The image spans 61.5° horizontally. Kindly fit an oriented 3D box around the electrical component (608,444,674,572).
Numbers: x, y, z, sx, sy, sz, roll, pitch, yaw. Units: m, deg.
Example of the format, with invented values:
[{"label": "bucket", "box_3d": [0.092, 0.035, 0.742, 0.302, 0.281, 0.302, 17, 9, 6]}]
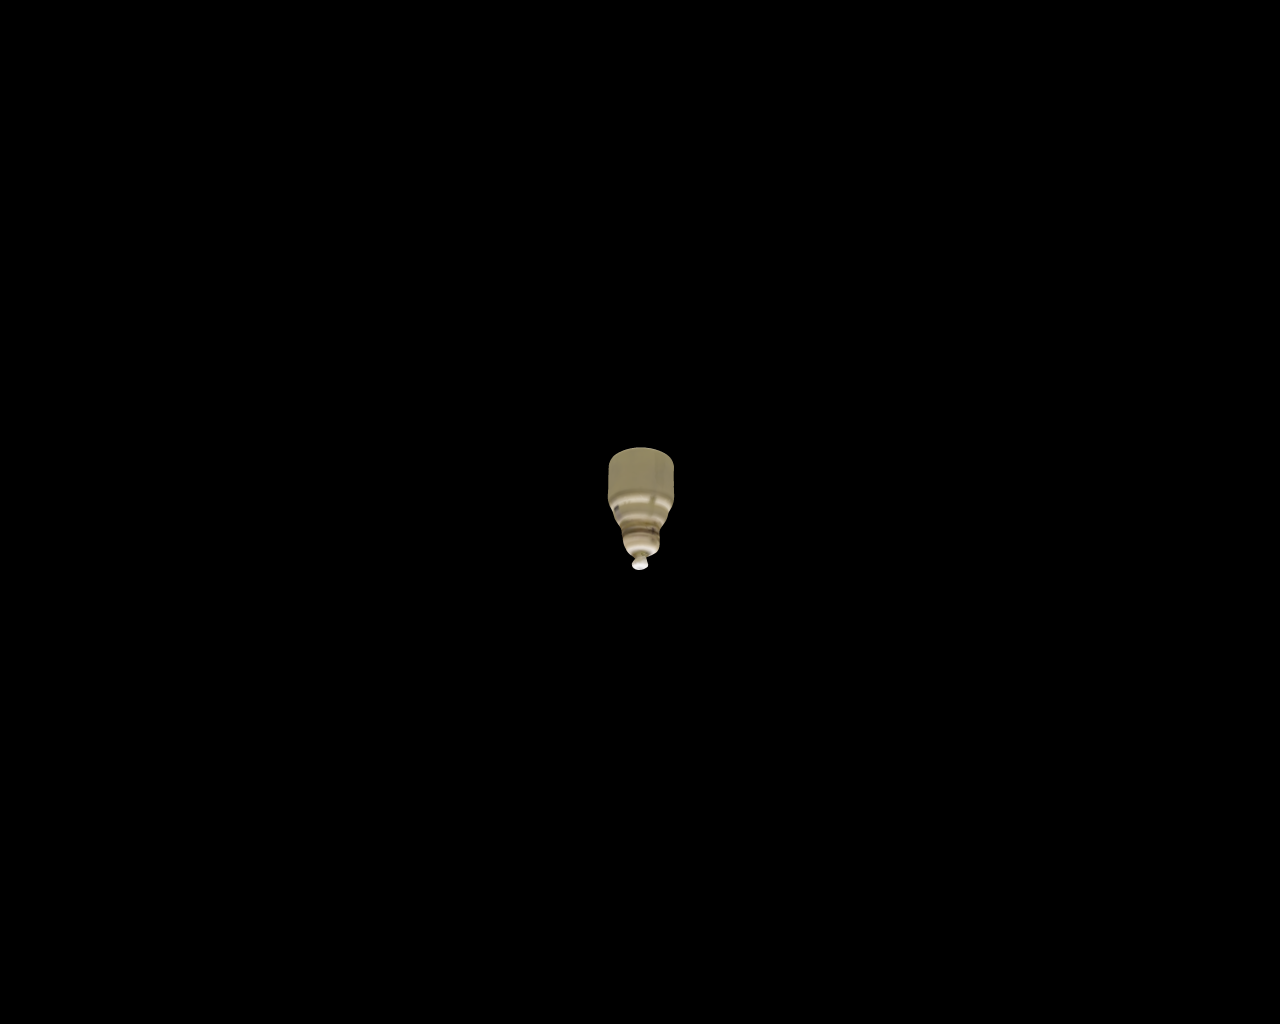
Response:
[{"label": "electrical component", "box_3d": [0.001, -0.003, 0.650, 0.040, 0.078, 0.040, 0, -22, 0]}]
